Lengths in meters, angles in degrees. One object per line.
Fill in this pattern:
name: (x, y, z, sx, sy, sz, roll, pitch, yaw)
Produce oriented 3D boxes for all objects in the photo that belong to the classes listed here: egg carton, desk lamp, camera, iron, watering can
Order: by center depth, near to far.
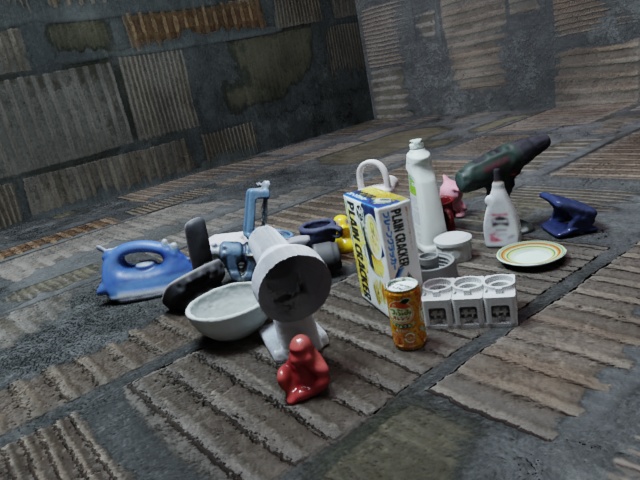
desk lamp: (-0.058, 0.090, 0.940, 0.118, 0.214, 0.202, -17, 18, -17)
camera: (-0.023, 0.042, 1.258, 0.137, 0.101, 0.143, -12, 17, 0)
iron: (-0.414, 0.059, 1.390, 0.258, 0.141, 0.118, -10, 17, 4)
watering can: (0.148, -0.118, 1.496, 0.100, 0.194, 0.173, -6, 18, 18)
egg carton: (-0.243, 0.025, 1.509, 0.150, 0.069, 0.107, -6, 18, 17)

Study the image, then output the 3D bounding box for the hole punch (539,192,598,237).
hole punch: (0.540, -0.065, 1.249, 0.101, 0.091, 0.108, -11, 17, 1)

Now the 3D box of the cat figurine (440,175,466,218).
cat figurine: (0.344, -0.119, 1.504, 0.067, 0.118, 0.128, -7, 18, 15)

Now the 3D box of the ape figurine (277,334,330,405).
ape figurine: (-0.024, 0.181, 0.833, 0.077, 0.092, 0.076, -2, 20, 28)

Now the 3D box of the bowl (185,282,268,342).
bowl: (-0.162, 0.143, 1.074, 0.167, 0.075, 0.167, -10, 17, 4)

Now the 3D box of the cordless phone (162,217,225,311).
cordless phone: (-0.287, 0.053, 1.255, 0.093, 0.185, 0.148, 3, 22, 38)

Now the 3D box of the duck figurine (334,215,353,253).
duck figurine: (0.057, -0.023, 1.438, 0.077, 0.086, 0.104, -13, 17, -3)

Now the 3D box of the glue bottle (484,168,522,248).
glue bottle: (0.385, -0.069, 1.224, 0.078, 0.173, 0.037, -4, 19, 22)

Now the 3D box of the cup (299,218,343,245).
cup: (0.013, 0.005, 1.364, 0.117, 0.095, 0.092, 2, 22, 38)

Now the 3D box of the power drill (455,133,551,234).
power drill: (0.421, -0.116, 1.291, 0.230, 0.208, 0.075, -15, 18, -10)

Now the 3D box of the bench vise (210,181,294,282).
bench vise: (-0.155, -0.017, 1.331, 0.208, 0.220, 0.121, -21, 19, -27)
